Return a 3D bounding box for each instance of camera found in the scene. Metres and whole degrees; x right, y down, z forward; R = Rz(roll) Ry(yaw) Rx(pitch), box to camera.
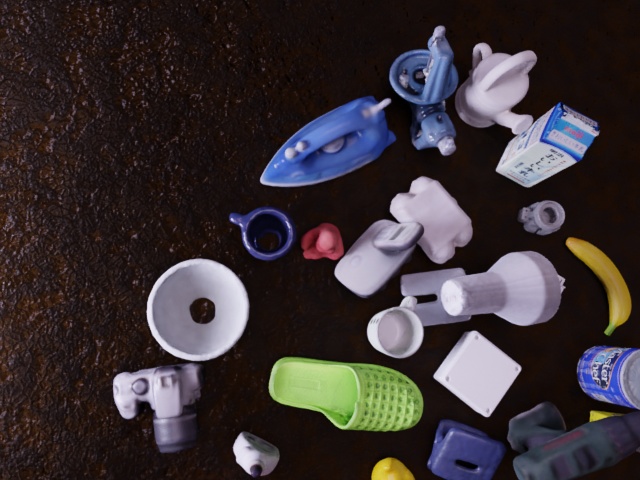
[{"bbox_3d":[-0.256,0.276,0.933,0.143,0.100,0.137,-7,83,-7],"label":"camera"}]

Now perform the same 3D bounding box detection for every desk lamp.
[{"bbox_3d":[0.260,0.092,0.955,0.203,0.213,0.118,-7,82,-7],"label":"desk lamp"}]

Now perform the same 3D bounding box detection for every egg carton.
[{"bbox_3d":[0.204,-0.038,1.041,0.107,0.069,0.150,-40,88,-10],"label":"egg carton"}]

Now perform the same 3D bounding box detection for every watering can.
[{"bbox_3d":[0.325,-0.275,1.024,0.101,0.194,0.173,-44,88,-10],"label":"watering can"}]

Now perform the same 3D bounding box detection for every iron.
[{"bbox_3d":[0.012,-0.173,1.004,0.258,0.141,0.118,-28,85,-9],"label":"iron"}]

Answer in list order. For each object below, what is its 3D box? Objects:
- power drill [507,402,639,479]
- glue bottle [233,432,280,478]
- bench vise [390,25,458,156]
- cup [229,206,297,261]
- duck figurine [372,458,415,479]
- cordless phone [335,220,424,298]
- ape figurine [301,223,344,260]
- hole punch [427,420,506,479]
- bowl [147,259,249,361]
[{"bbox_3d":[0.407,0.326,0.940,0.230,0.208,0.075,-25,85,-9],"label":"power drill"},{"bbox_3d":[-0.101,0.346,0.902,0.078,0.173,0.037,29,80,-1],"label":"glue bottle"},{"bbox_3d":[0.207,-0.263,0.998,0.121,0.219,0.207,-35,87,-9],"label":"bench vise"},{"bbox_3d":[-0.101,-0.011,0.993,0.118,0.095,0.092,24,80,-2],"label":"cup"},{"bbox_3d":[0.131,0.424,0.959,0.077,0.086,0.104,-20,84,-8],"label":"duck figurine"},{"bbox_3d":[0.104,0.026,0.963,0.094,0.185,0.148,39,80,1],"label":"cordless phone"},{"bbox_3d":[0.009,0.004,1.004,0.078,0.092,0.076,36,80,0],"label":"ape figurine"},{"bbox_3d":[0.250,0.372,0.976,0.108,0.091,0.101,19,80,-3],"label":"hole punch"},{"bbox_3d":[-0.202,0.118,0.974,0.167,0.074,0.167,1,82,-6],"label":"bowl"}]
